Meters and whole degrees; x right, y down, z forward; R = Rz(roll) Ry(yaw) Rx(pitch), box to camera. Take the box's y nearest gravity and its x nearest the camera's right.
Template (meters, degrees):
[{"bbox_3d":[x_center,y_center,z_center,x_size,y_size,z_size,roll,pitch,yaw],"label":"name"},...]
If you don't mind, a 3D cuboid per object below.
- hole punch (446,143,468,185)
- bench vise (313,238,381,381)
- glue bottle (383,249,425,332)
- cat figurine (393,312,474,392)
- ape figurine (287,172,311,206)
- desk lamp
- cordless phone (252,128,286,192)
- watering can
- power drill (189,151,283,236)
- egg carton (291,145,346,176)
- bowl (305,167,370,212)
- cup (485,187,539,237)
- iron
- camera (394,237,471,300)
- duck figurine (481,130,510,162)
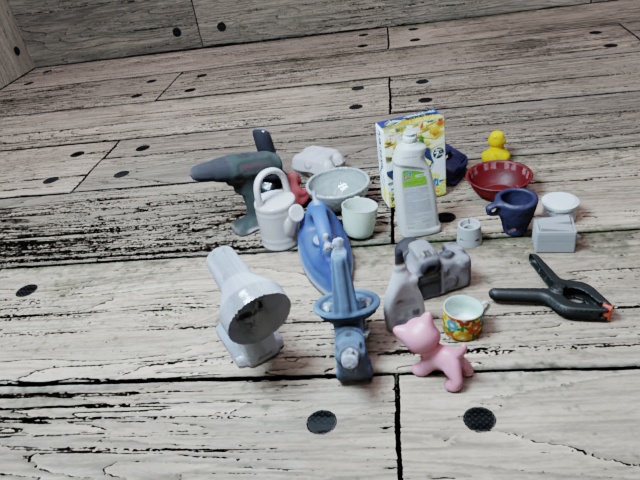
[{"bbox_3d":[0.339,-0.210,1.533,0.100,0.091,0.109,14,39,31],"label":"hole punch"},{"bbox_3d":[0.056,0.118,0.985,0.121,0.220,0.207,-16,34,-11],"label":"bench vise"},{"bbox_3d":[0.151,0.089,1.049,0.078,0.173,0.037,-13,33,-5],"label":"glue bottle"},{"bbox_3d":[0.190,0.176,0.958,0.127,0.118,0.067,16,41,34],"label":"cat figurine"},{"bbox_3d":[-0.065,-0.138,1.521,0.076,0.092,0.077,-34,40,-32],"label":"ape figurine"},{"bbox_3d":[-0.136,0.126,1.026,0.118,0.214,0.202,-24,36,-21],"label":"desk lamp"},{"bbox_3d":[-0.181,-0.231,1.604,0.147,0.185,0.094,3,35,18],"label":"cordless phone"},{"bbox_3d":[-0.098,-0.078,1.343,0.172,0.194,0.101,11,38,29],"label":"watering can"},{"bbox_3d":[-0.193,-0.121,1.419,0.230,0.209,0.075,-25,36,-23],"label":"power drill"},{"bbox_3d":[-0.005,-0.220,1.652,0.149,0.069,0.107,16,40,33],"label":"egg carton"},{"bbox_3d":[0.050,-0.121,1.483,0.167,0.075,0.167,-6,33,4],"label":"bowl"},{"bbox_3d":[0.422,-0.053,1.271,0.118,0.095,0.091,-15,33,-8],"label":"cup"},{"bbox_3d":[0.011,0.004,1.241,0.118,0.142,0.258,-12,33,-4],"label":"iron"},{"bbox_3d":[0.219,0.039,1.175,0.143,0.101,0.136,-15,34,-9],"label":"camera"},{"bbox_3d":[0.483,-0.256,1.571,0.077,0.086,0.105,10,38,26],"label":"duck figurine"}]
